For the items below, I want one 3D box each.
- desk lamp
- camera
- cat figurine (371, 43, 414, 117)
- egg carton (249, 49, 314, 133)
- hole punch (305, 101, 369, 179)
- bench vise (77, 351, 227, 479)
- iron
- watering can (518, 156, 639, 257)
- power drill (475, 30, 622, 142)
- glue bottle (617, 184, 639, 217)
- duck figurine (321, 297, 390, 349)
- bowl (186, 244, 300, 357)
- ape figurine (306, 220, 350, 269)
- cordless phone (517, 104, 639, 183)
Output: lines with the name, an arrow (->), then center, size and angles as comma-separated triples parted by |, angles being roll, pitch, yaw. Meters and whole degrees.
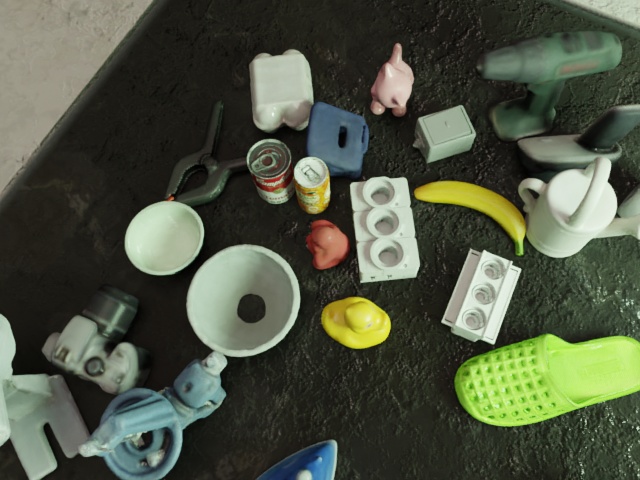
desk lamp -> -0.423, 0.207, 0.762 | 0.118, 0.213, 0.203 | -34, 72, -9
camera -> -0.314, 0.140, 0.840 | 0.143, 0.101, 0.137 | 22, 73, 10
cat figurine -> 0.122, -0.265, 0.954 | 0.067, 0.118, 0.128 | 9, 71, 6
egg carton -> -0.065, -0.256, 0.986 | 0.107, 0.069, 0.150 | -7, 70, 0
hole punch -> 0.028, -0.164, 0.937 | 0.101, 0.091, 0.109 | 5, 71, 5
bench vise -> -0.220, 0.219, 0.744 | 0.121, 0.220, 0.207 | 24, 73, 11
iron -> -0.065, 0.360, 0.728 | 0.118, 0.141, 0.258 | 36, 76, 14
watering can -> 0.378, -0.050, 0.825 | 0.172, 0.194, 0.101 | 4, 71, 4
power drill -> 0.332, -0.240, 0.887 | 0.229, 0.208, 0.075 | -17, 70, -3
glue bottle -> 0.504, -0.086, 0.842 | 0.078, 0.173, 0.037 | -43, 74, -12
duck figurine -> 0.053, 0.115, 0.839 | 0.104, 0.086, 0.077 | 10, 71, 6
bowl -> -0.110, 0.096, 0.860 | 0.167, 0.075, 0.167 | -1, 70, 3
ape figurine -> 0.008, 0.003, 0.878 | 0.076, 0.092, 0.078 | 15, 72, 8
cordless phone -> 0.391, -0.156, 0.867 | 0.147, 0.185, 0.094 | -6, 70, 1
